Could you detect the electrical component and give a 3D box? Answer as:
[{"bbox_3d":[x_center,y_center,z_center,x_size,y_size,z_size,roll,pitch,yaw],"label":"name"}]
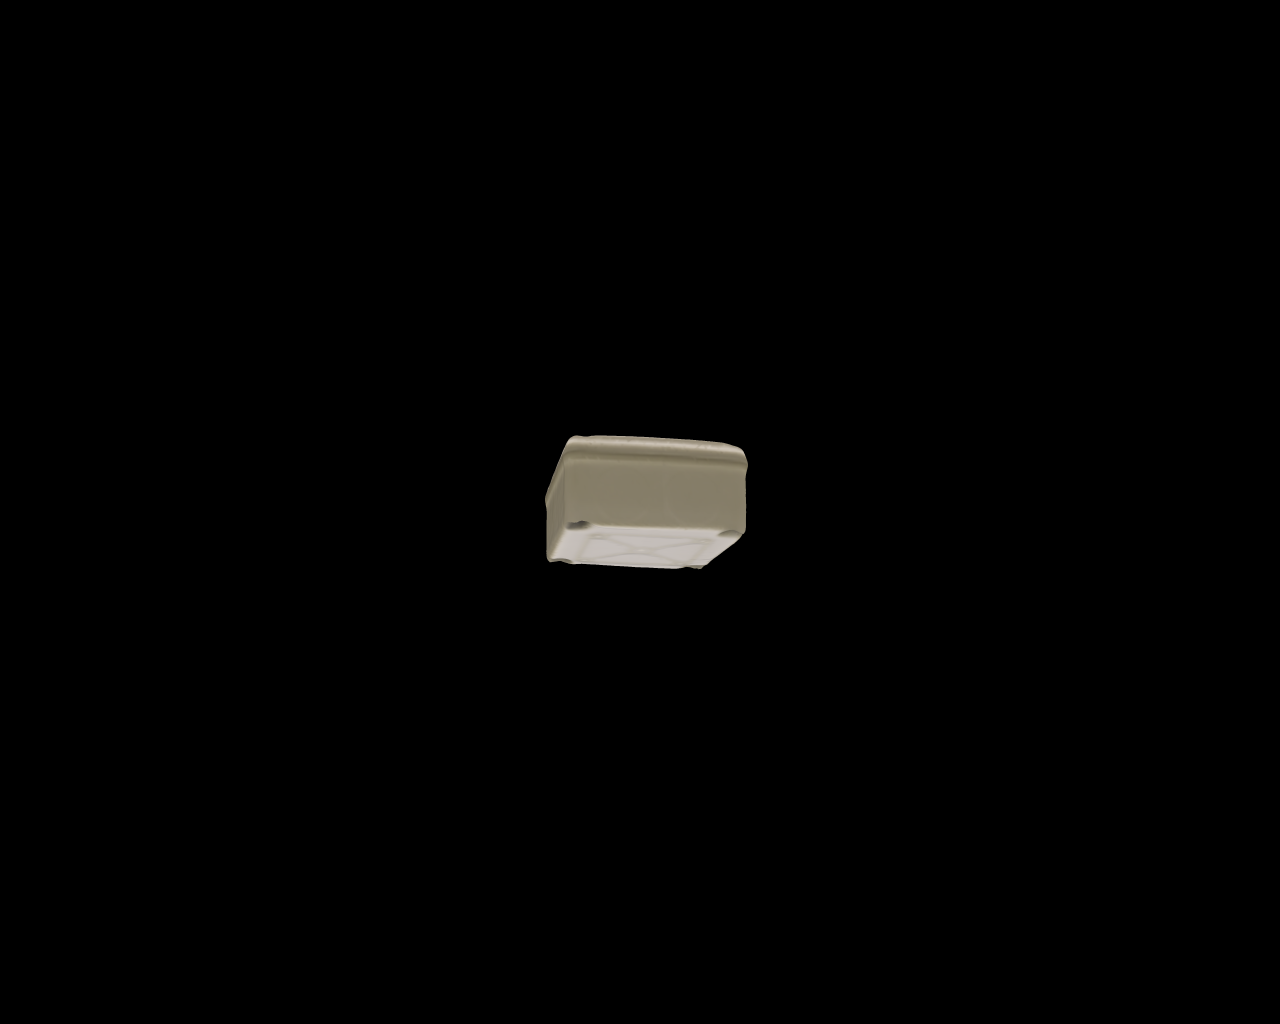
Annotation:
[{"bbox_3d":[0.001,-0.003,0.650,0.109,0.056,0.108,3,-16,-11],"label":"electrical component"}]
